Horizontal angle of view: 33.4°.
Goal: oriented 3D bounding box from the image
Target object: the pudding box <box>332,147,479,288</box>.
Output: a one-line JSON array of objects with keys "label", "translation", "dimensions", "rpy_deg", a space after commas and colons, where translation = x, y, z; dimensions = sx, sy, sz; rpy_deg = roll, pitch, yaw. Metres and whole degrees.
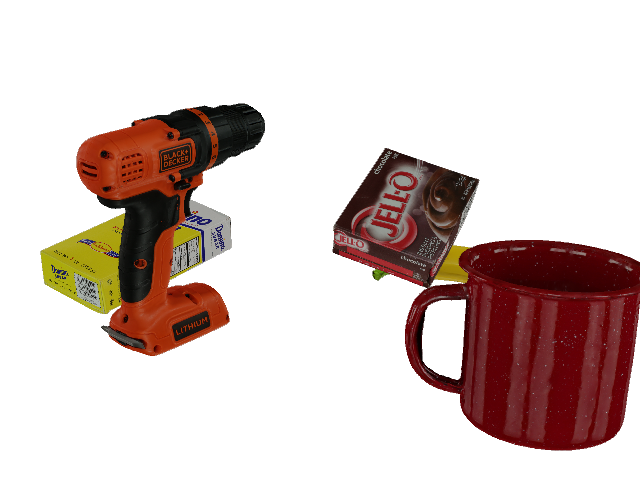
[{"label": "pudding box", "translation": [0.073, -0.021, 0.904], "dimensions": [0.090, 0.039, 0.113], "rpy_deg": [21, 47, 15]}]

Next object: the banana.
[{"label": "banana", "translation": [0.156, 0.036, 1.100], "dimensions": [0.198, 0.037, 0.069], "rpy_deg": [7, 42, 12]}]

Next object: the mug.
[{"label": "mug", "translation": [0.100, 0.050, 0.526], "dimensions": [0.117, 0.081, 0.093], "rpy_deg": [2, 15, -3]}]

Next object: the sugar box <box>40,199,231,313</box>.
[{"label": "sugar box", "translation": [-0.183, 0.008, 1.079], "dimensions": [0.093, 0.048, 0.175], "rpy_deg": [22, 38, 33]}]

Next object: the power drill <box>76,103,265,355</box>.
[{"label": "power drill", "translation": [-0.114, -0.014, 0.869], "dimensions": [0.057, 0.188, 0.184], "rpy_deg": [17, 26, 38]}]
